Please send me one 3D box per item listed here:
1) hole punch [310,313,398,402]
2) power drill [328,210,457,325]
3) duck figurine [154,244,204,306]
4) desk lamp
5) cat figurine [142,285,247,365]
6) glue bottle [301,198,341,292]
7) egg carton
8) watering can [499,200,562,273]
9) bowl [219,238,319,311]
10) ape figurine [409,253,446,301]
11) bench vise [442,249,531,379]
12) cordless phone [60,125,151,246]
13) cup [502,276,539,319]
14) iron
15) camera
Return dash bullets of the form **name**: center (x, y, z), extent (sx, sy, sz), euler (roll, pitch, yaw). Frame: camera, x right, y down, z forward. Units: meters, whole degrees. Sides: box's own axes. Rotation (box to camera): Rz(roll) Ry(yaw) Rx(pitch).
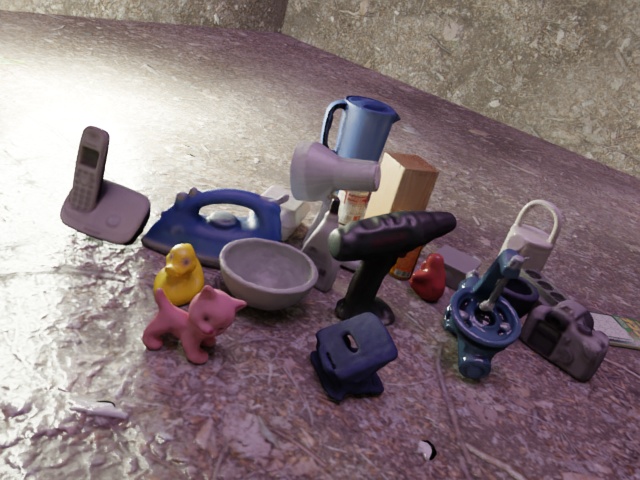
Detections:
- **hole punch**: center (0.047, 0.165, 0.831), extent (0.101, 0.091, 0.108), euler (3, 30, -25)
- **power drill**: center (0.110, 0.042, 0.971), extent (0.230, 0.208, 0.075), euler (-1, 31, -31)
- **duck figurine**: center (-0.220, 0.045, 0.915), extent (0.077, 0.086, 0.105), euler (19, 27, 6)
- **desk lamp**: center (0.028, -0.077, 1.147), extent (0.203, 0.213, 0.118), euler (22, 27, 10)
- **cat figurine**: center (-0.173, 0.103, 0.795), extent (0.128, 0.118, 0.067), euler (17, 27, 0)
- **glue bottle**: center (0.009, 0.004, 1.027), extent (0.078, 0.173, 0.037), euler (28, 29, 23)
- **egg carton**: center (-0.084, -0.060, 1.211), extent (0.107, 0.069, 0.150), euler (19, 27, 6)
- **watering can**: center (0.460, 0.006, 1.255), extent (0.100, 0.194, 0.173), euler (23, 27, 13)
- **bowl**: center (-0.091, 0.068, 0.957), extent (0.167, 0.075, 0.167), euler (13, 27, -7)
- **ape figurine**: center (0.216, 0.066, 1.116), extent (0.078, 0.092, 0.076), euler (6, 29, -20)
- **bench vise**: center (0.266, 0.091, 0.955), extent (0.122, 0.220, 0.207), euler (8, 28, -17)
- **cordless phone**: center (-0.363, -0.093, 0.986), extent (0.147, 0.185, 0.094), euler (19, 27, 5)
- **cup**: center (0.355, 0.116, 1.097), extent (0.091, 0.095, 0.118), euler (16, 27, -1)
- **iron**: center (-0.181, -0.036, 1.030), extent (0.259, 0.141, 0.118), euler (8, 28, -17)
- **camera**: center (0.470, 0.167, 1.058), extent (0.137, 0.101, 0.142), euler (-11, 38, -43)
